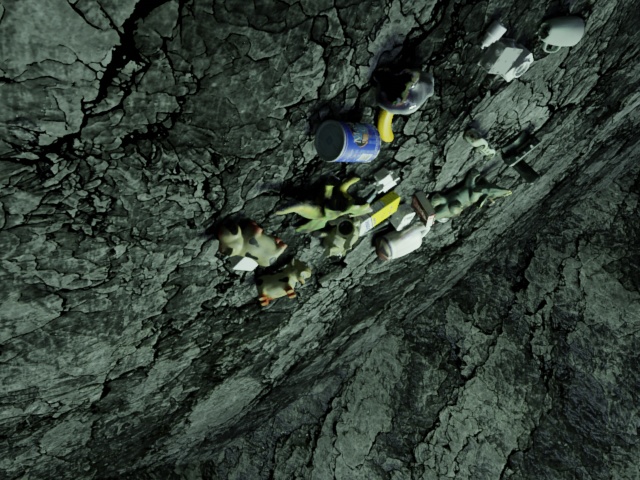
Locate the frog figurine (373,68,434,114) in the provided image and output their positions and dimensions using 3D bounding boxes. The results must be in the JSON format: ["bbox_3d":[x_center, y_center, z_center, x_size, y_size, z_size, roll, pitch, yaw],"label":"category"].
[{"bbox_3d":[0.214,-0.362,1.260,0.137,0.123,0.160,-10,178,32],"label":"frog figurine"}]

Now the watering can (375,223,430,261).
[{"bbox_3d":[0.322,0.014,2.065,0.225,0.105,0.343,-23,167,-10],"label":"watering can"}]

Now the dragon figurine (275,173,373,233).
[{"bbox_3d":[0.005,-0.077,1.538,0.413,0.124,0.238,-14,157,-33],"label":"dragon figurine"}]
